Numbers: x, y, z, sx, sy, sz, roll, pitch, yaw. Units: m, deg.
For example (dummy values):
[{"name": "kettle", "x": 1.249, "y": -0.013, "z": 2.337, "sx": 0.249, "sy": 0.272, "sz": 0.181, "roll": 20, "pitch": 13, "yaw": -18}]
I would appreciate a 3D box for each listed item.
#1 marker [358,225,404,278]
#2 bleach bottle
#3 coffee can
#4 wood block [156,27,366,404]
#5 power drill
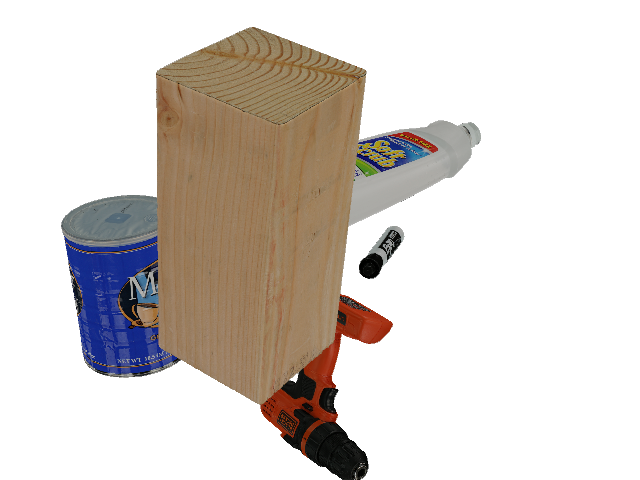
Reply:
[{"name": "marker", "x": 0.055, "y": 0.010, "z": 0.960, "sx": 0.020, "sy": 0.020, "sz": 0.121, "roll": 0, "pitch": 15, "yaw": 15}, {"name": "bleach bottle", "x": 0.074, "y": -0.086, "z": 1.226, "sx": 0.250, "sy": 0.068, "sz": 0.103, "roll": -24, "pitch": 44, "yaw": -25}, {"name": "coffee can", "x": -0.179, "y": 0.041, "z": 0.995, "sx": 0.103, "sy": 0.140, "sz": 0.103, "roll": -3, "pitch": 25, "yaw": 1}, {"name": "wood block", "x": -0.041, "y": -0.013, "z": 0.668, "sx": 0.091, "sy": 0.206, "sz": 0.090, "roll": 26, "pitch": 40, "yaw": 26}, {"name": "power drill", "x": 0.016, "y": 0.166, "z": 1.247, "sx": 0.057, "sy": 0.188, "sz": 0.185, "roll": 15, "pitch": 10, "yaw": -43}]
